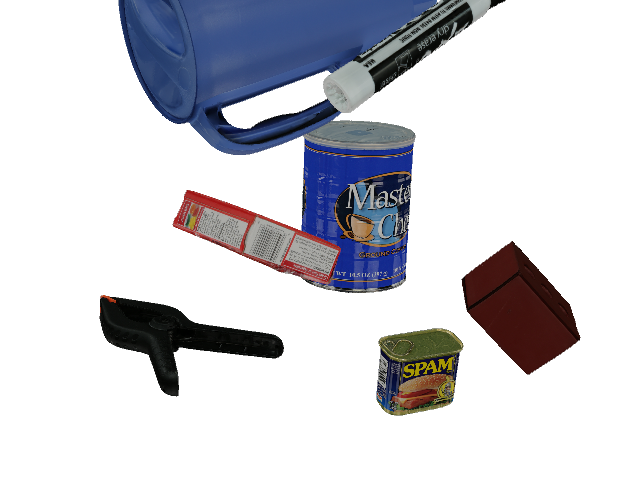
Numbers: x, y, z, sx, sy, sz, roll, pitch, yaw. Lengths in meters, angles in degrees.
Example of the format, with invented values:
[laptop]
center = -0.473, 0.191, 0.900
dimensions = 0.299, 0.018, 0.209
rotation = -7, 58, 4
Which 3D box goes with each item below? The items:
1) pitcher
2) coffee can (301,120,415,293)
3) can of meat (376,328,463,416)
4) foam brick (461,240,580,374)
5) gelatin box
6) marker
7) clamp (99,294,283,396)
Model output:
[pitcher]
center = -0.025, -0.178, 0.855
dimensions = 0.242, 0.149, 0.145
rotation = -20, 37, -26
[coffee can]
center = 0.033, -0.034, 0.997
dimensions = 0.103, 0.140, 0.103
rotation = 2, 17, -1
[can of meat]
center = 0.120, 0.163, 1.316
dimensions = 0.102, 0.084, 0.057
rotation = -7, 27, -22
[foam brick]
center = 0.153, 0.052, 0.815
dimensions = 0.051, 0.078, 0.053
rotation = -38, 19, 19
[gelatin box]
center = -0.041, -0.001, 0.711
dimensions = 0.073, 0.030, 0.089
rotation = 21, -1, 43
[marker]
center = 0.051, -0.098, 0.494
dimensions = 0.121, 0.020, 0.020
rotation = -37, 16, -22
[clamp]
center = -0.166, 0.103, 1.119
dimensions = 0.210, 0.036, 0.164
rotation = 17, 19, 29
